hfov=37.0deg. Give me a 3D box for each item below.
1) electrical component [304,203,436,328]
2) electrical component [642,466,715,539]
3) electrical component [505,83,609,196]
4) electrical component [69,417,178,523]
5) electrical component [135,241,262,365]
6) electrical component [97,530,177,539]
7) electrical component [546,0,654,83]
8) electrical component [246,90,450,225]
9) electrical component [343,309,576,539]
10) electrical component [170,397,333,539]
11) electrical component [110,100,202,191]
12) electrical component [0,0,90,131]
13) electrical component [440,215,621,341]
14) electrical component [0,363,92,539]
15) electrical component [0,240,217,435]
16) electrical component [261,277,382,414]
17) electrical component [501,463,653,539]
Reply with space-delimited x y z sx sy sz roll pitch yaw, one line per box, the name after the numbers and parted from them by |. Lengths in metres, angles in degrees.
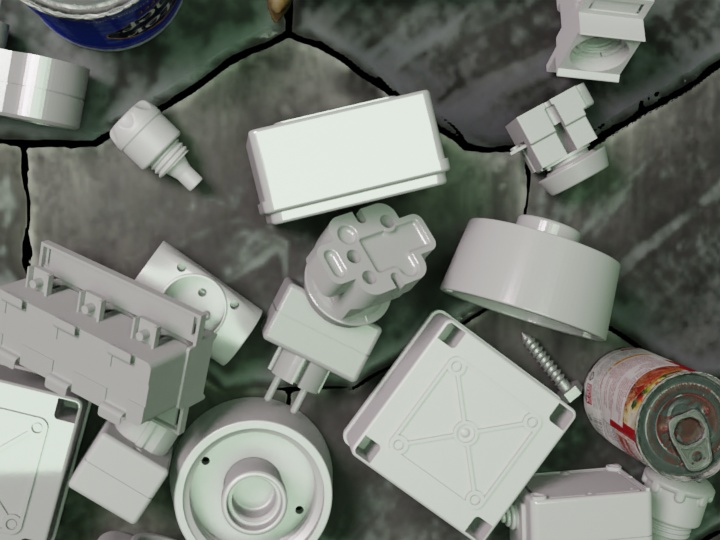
0.000 0.000 0.649 0.078 0.057 0.058 -21 73 -33 | electrical component
0.211 0.166 0.734 0.048 0.048 0.062 13 100 -8 | electrical component
0.130 -0.082 0.701 0.066 0.048 0.055 -29 90 -4 | electrical component
-0.138 0.106 0.672 0.047 0.066 0.076 33 90 -9 | electrical component
-0.116 0.036 0.679 0.077 0.044 0.079 36 90 -9 | electrical component
-0.131 0.208 0.688 0.095 0.054 0.059 23 92 -9 | electrical component
0.150 -0.160 0.683 0.042 0.081 0.063 4 66 -9 | electrical component
-0.011 -0.066 0.652 0.109 0.109 0.056 -14 94 -6 | electrical component
0.064 0.100 0.700 0.109 0.056 0.108 37 90 -7 | electrical component
-0.068 0.140 0.686 0.108 0.060 0.108 -1 95 -7 | electrical component
-0.125 -0.075 0.674 0.035 0.035 0.061 -46 101 -2 | electrical component
-0.232 -0.133 0.645 0.138 0.052 0.073 10 93 -8 | electrical component
0.111 0.000 0.676 0.108 0.108 0.060 19 87 -9 | electrical component
-0.233 0.112 0.665 0.109 0.056 0.108 15 93 -8 | electrical component
-0.155 0.042 0.634 0.121 0.063 0.078 23 112 22 | electrical component
-0.034 0.054 0.690 0.066 0.047 0.076 27 91 -9 | electrical component
0.139 0.170 0.715 0.096 0.062 0.061 -3 95 -7 | electrical component
